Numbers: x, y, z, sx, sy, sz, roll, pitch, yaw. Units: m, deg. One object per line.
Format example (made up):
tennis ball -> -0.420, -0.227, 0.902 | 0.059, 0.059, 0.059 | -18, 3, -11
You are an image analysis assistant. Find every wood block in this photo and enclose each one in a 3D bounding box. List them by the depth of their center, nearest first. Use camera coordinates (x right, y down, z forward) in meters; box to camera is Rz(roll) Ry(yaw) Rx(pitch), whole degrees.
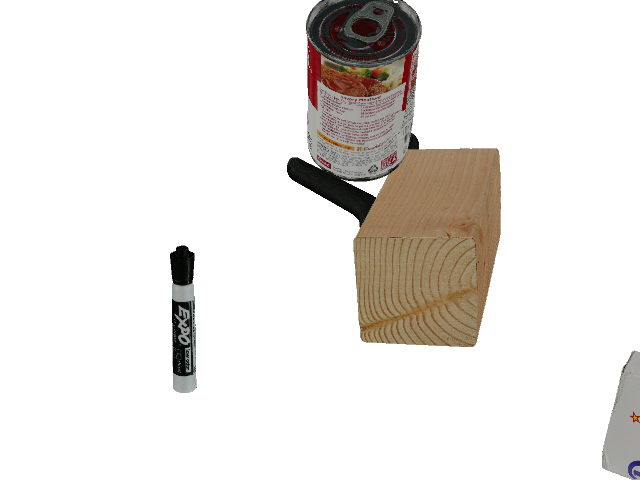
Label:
wood block -> 0.094, -0.002, 0.873 | 0.091, 0.090, 0.206 | 1, 23, 14

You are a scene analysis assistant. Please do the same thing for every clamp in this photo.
clamp -> 0.065, -0.031, 1.154 | 0.164, 0.210, 0.036 | -10, -36, -19

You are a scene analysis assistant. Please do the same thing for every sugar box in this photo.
sugar box -> 0.304, 0.155, 0.791 | 0.176, 0.093, 0.048 | 16, 27, 23

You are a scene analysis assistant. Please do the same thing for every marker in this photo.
marker -> -0.107, 0.062, 0.831 | 0.020, 0.121, 0.020 | 1, 21, -1

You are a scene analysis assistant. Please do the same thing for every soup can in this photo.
soup can -> 0.025, -0.094, 0.663 | 0.068, 0.068, 0.102 | 0, -39, 0
